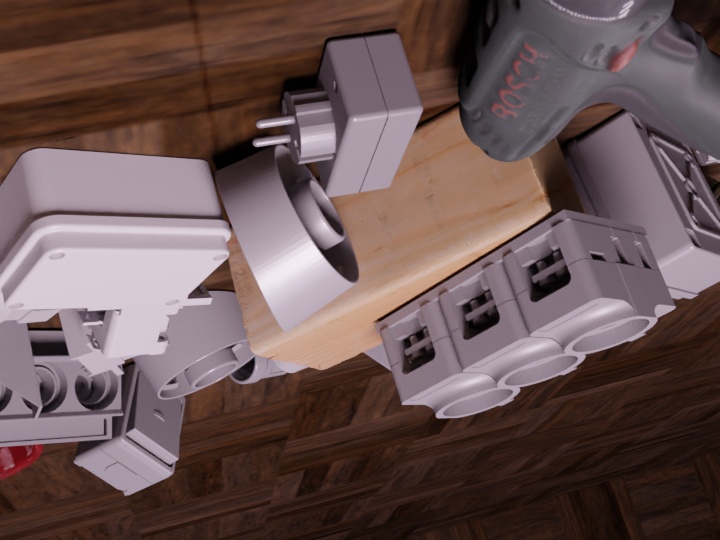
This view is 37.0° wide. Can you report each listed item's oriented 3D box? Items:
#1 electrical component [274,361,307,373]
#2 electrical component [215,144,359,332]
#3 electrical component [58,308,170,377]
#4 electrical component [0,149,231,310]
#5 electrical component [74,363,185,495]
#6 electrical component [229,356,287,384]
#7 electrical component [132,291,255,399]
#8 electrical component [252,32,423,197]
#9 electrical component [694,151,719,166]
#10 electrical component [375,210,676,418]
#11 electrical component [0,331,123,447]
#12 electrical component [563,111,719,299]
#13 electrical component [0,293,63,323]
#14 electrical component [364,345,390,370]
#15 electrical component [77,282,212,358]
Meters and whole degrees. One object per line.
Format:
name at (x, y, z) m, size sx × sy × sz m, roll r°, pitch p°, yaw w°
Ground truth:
electrical component at (-0.044, 0.047, 0.854) m, size 0.077 × 0.044 × 0.079 m, roll -29°, pitch 157°, yaw 29°
electrical component at (-0.045, -0.019, 0.606) m, size 0.064 × 0.099 × 0.099 m, roll -29°, pitch 158°, yaw 13°
electrical component at (-0.167, 0.038, 0.736) m, size 0.064 × 0.042 × 0.081 m, roll -19°, pitch 161°, yaw -5°
electrical component at (-0.137, -0.019, 0.586) m, size 0.113 × 0.057 × 0.078 m, roll 0°, pitch 154°, yaw -39°
electrical component at (-0.183, 0.123, 0.878) m, size 0.061 × 0.096 × 0.062 m, roll -27°, pitch 128°, yaw 25°
electrical component at (-0.084, 0.073, 0.899) m, size 0.040 × 0.040 × 0.046 m, roll -33°, pitch 161°, yaw 36°
electrical component at (-0.124, 0.053, 0.811) m, size 0.099 × 0.064 × 0.099 m, roll -28°, pitch 166°, yaw -8°
electrical component at (-0.018, -0.075, 0.552) m, size 0.076 × 0.047 × 0.083 m, roll -10°, pitch 159°, yaw -15°
electrical component at (0.256, -0.093, 0.740) m, size 0.046 × 0.040 × 0.040 m, roll -13°, pitch 160°, yaw 3°
electrical component at (0.098, 0.032, 0.640) m, size 0.089 × 0.061 × 0.150 m, roll 7°, pitch 148°, yaw -46°
electrical component at (-0.237, 0.083, 0.758) m, size 0.121 × 0.078 × 0.063 m, roll 4°, pitch 173°, yaw -44°
electrical component at (0.201, -0.041, 0.730) m, size 0.056 × 0.108 × 0.109 m, roll -33°, pitch 155°, yaw 30°
electrical component at (-0.199, 0.006, 0.621) m, size 0.066 × 0.048 × 0.055 m, roll -32°, pitch 163°, yaw 34°
electrical component at (0.050, 0.052, 0.916) m, size 0.047 × 0.083 × 0.075 m, roll 18°, pitch 102°, yaw -58°
electrical component at (-0.140, 0.019, 0.671) m, size 0.081 × 0.042 × 0.063 m, roll -2°, pitch 127°, yaw -35°
